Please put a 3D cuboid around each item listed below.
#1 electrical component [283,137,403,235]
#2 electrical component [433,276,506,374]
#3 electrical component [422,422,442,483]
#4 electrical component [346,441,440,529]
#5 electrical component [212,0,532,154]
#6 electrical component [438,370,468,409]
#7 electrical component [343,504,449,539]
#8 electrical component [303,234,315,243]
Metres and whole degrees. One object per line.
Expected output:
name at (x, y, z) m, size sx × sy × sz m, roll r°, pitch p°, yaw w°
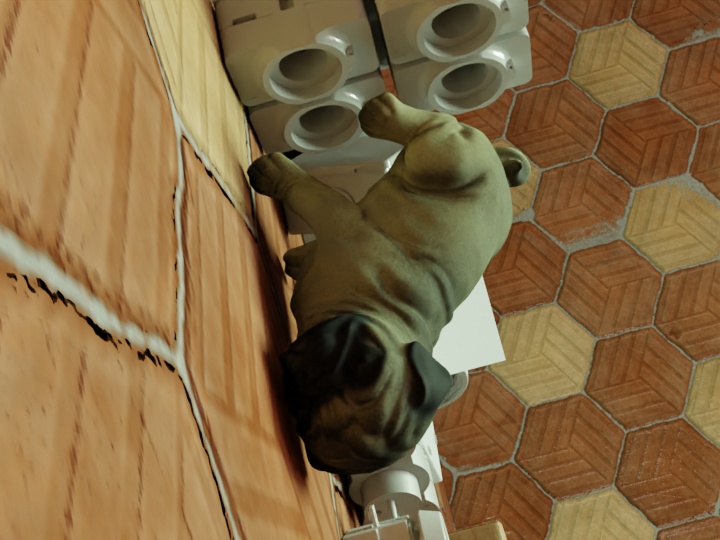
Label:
electrical component at (-0.001, -0.061, 0.753) m, size 0.100 × 0.100 × 0.048 m, roll -41°, pitch 124°, yaw -59°
electrical component at (0.034, 0.033, 0.805) m, size 0.186 × 0.060 × 0.105 m, roll -3°, pitch 76°, yaw -61°
electrical component at (0.031, 0.127, 0.898) m, size 0.099 × 0.048 × 0.099 m, roll -97°, pitch 167°, yaw -45°
electrical component at (0.018, 0.135, 0.676) m, size 0.138 × 0.052 × 0.073 m, roll 72°, pitch 4°, yaw -46°
electrical component at (0.013, -0.143, 0.691) m, size 0.105 × 0.186 × 0.060 m, roll 70°, pitch 6°, yaw -59°
electrical component at (0.053, 0.097, 1.038) m, size 0.108 × 0.108 × 0.060 m, roll 71°, pitch 10°, yaw -49°
electrical component at (0.024, 0.164, 0.609) m, size 0.048 × 0.055 × 0.066 m, roll 52°, pitch 23°, yaw -82°
electrical component at (-0.021, -0.032, 0.851) m, size 0.040 × 0.046 × 0.040 m, roll -15°, pitch 90°, yaw -87°
